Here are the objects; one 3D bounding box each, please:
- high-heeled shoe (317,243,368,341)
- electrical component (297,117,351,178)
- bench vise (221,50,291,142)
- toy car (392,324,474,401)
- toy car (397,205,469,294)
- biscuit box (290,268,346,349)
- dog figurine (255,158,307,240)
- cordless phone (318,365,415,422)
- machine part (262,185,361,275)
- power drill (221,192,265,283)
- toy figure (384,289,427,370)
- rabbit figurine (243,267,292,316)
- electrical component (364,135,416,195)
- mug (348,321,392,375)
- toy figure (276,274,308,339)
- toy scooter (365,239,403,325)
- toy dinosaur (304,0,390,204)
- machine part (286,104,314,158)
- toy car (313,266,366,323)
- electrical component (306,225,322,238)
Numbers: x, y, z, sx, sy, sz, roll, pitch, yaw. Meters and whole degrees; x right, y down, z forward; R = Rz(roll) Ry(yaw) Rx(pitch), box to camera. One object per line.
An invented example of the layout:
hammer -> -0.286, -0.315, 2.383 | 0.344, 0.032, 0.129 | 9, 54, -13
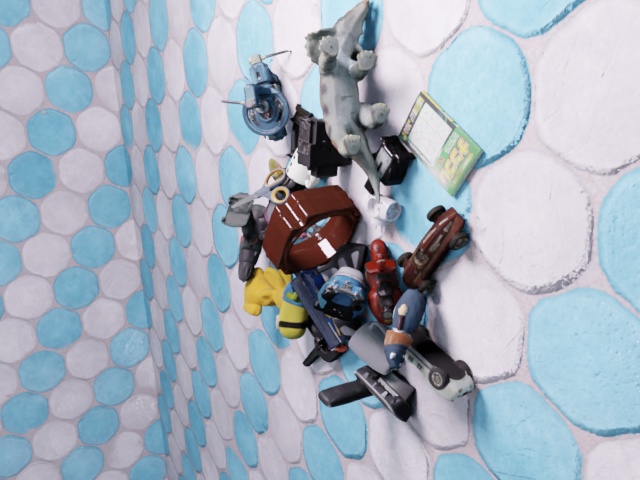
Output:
high-heeled shoe -> 0.092, 0.128, 1.251 | 0.145, 0.086, 0.248 | -24, 97, 26
electrical component -> 0.011, -0.207, 1.200 | 0.058, 0.115, 0.134 | 32, 126, 54
bench vise -> -0.141, -0.351, 1.312 | 0.240, 0.129, 0.223 | -47, -46, -74
toy car -> 0.214, 0.233, 1.059 | 0.202, 0.073, 0.056 | 41, 132, 44
toy car -> 0.210, 0.021, 1.024 | 0.089, 0.053, 0.202 | 61, 145, 31
biscuit box -> 0.007, 0.166, 1.340 | 0.202, 0.059, 0.063 | 58, 145, 10
dog figurine -> -0.102, -0.107, 1.420 | 0.192, 0.108, 0.219 | 11, 105, 58
cordless phone -> 0.101, 0.344, 1.169 | 0.147, 0.184, 0.088 | 40, 127, 45
machine part -> -0.018, -0.020, 1.222 | 0.087, 0.201, 0.201 | 53, 139, 31
power drill -> -0.206, -0.019, 1.504 | 0.207, 0.086, 0.232 | 64, -145, -58
toy figure -> 0.160, 0.172, 1.033 | 0.154, 0.064, 0.058 | -65, 20, -13
rabbit figurine -> -0.125, 0.149, 1.551 | 0.173, 0.122, 0.162 | 22, 109, 37
electrical component -> 0.135, -0.144, 1.089 | 0.075, 0.048, 0.119 | 55, 141, 33
mug -> 0.132, 0.236, 1.193 | 0.107, 0.081, 0.109 | 45, 129, 25
toy figure -> -0.064, 0.177, 1.438 | 0.089, 0.082, 0.180 | 26, 99, 50
toy scooter -> 0.130, 0.089, 1.102 | 0.135, 0.075, 0.183 | 12, -110, -85
toy dinosaur -> 0.052, -0.274, 1.080 | 0.192, 0.131, 0.404 | -144, 48, -80
machine part -> -0.049, -0.263, 1.347 | 0.084, 0.039, 0.138 | 40, 130, 38
toy car -> 0.052, 0.109, 1.159 | 0.161, 0.109, 0.103 | 98, -170, -65
electrical component -> -0.003, -0.004, 1.370 | 0.094, 0.021, 0.063 | 48, 137, 39
